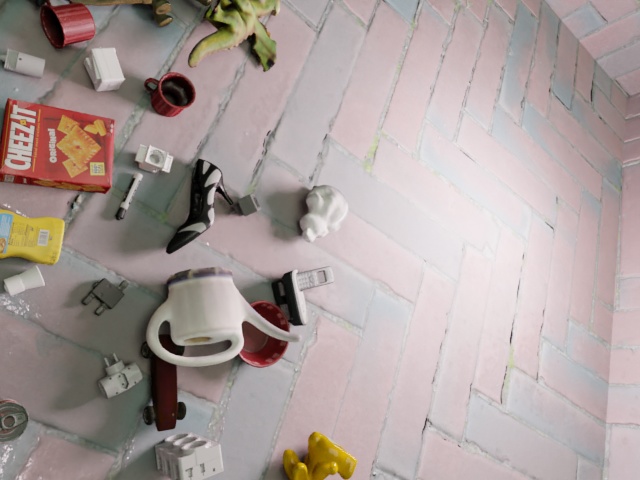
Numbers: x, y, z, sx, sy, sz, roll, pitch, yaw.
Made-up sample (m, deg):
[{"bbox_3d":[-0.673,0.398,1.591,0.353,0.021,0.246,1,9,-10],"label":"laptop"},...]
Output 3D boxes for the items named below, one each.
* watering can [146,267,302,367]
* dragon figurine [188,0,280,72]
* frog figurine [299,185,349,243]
[{"bbox_3d":[-0.222,0.168,1.188,0.348,0.102,0.228,-3,67,-25],"label":"watering can"},{"bbox_3d":[-0.207,-0.571,1.432,0.240,0.121,0.417,33,63,-34],"label":"dragon figurine"},{"bbox_3d":[0.004,-0.073,1.442,0.163,0.122,0.135,-56,132,-43],"label":"frog figurine"}]
